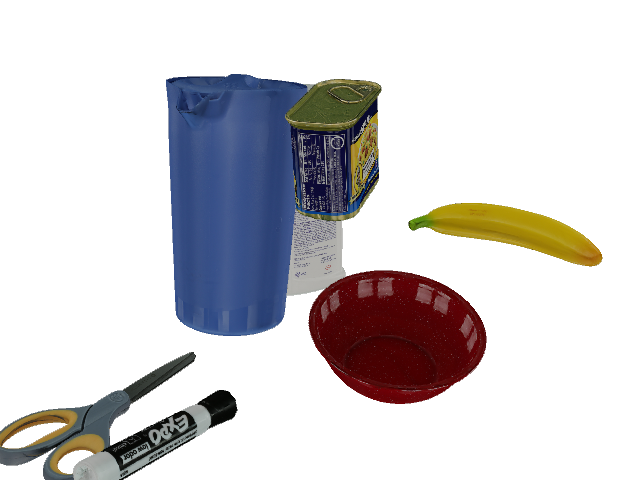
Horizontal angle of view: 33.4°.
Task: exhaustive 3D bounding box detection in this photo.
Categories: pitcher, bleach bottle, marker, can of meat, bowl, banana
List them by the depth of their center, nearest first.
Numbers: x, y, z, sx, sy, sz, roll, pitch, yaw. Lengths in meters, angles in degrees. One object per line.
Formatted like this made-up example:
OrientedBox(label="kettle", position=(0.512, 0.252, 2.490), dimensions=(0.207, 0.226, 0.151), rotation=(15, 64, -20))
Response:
OrientedBox(label="marker", position=(-0.086, 0.108, 0.585), dimensions=(0.020, 0.020, 0.120), rotation=(0, 12, 33))
OrientedBox(label="can of meat", position=(0.013, -0.074, 0.859), dimensions=(0.057, 0.084, 0.102), rotation=(6, 29, 18))
OrientedBox(label="bowl", position=(0.068, 0.098, 0.979), dimensions=(0.162, 0.055, 0.162), rotation=(4, 38, -3))
OrientedBox(label="pitcher", position=(-0.078, -0.039, 1.037), dimensions=(0.149, 0.243, 0.145), rotation=(-1, 14, -17))
OrientedBox(label="banana", position=(0.194, -0.008, 1.102), dimensions=(0.198, 0.037, 0.069), rotation=(10, 36, 20))
OrientedBox(label="bleach bottle", position=(-0.015, -0.063, 1.279), dimensions=(0.102, 0.251, 0.068), rotation=(-13, 29, -33))

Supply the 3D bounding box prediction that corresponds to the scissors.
OrientedBox(label="scissors", position=(-0.159, 0.142, 0.851), dimensions=(0.201, 0.016, 0.096), rotation=(-17, 36, -37))
